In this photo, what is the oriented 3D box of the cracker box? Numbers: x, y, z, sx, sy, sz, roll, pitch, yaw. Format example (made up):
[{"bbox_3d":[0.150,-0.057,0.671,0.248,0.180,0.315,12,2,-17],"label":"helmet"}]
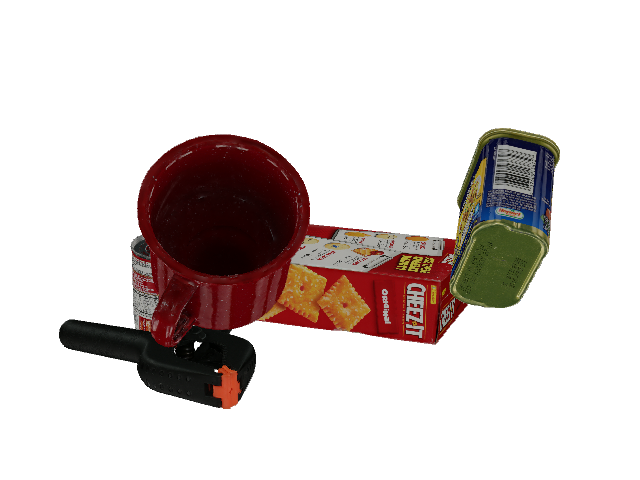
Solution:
[{"bbox_3d":[0.034,0.040,1.071,0.214,0.072,0.164,7,15,19],"label":"cracker box"}]

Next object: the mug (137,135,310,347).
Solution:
[{"bbox_3d":[-0.061,0.010,0.602,0.093,0.117,0.081,24,-28,5],"label":"mug"}]

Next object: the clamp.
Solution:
[{"bbox_3d":[-0.104,0.088,0.882,0.164,0.036,0.210,-10,16,-32],"label":"clamp"}]

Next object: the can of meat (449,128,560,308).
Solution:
[{"bbox_3d":[0.127,-0.012,0.742,0.057,0.084,0.102,13,-36,1],"label":"can of meat"}]

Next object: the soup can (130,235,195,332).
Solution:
[{"bbox_3d":[-0.163,0.049,1.118,0.068,0.102,0.068,2,24,-1],"label":"soup can"}]
